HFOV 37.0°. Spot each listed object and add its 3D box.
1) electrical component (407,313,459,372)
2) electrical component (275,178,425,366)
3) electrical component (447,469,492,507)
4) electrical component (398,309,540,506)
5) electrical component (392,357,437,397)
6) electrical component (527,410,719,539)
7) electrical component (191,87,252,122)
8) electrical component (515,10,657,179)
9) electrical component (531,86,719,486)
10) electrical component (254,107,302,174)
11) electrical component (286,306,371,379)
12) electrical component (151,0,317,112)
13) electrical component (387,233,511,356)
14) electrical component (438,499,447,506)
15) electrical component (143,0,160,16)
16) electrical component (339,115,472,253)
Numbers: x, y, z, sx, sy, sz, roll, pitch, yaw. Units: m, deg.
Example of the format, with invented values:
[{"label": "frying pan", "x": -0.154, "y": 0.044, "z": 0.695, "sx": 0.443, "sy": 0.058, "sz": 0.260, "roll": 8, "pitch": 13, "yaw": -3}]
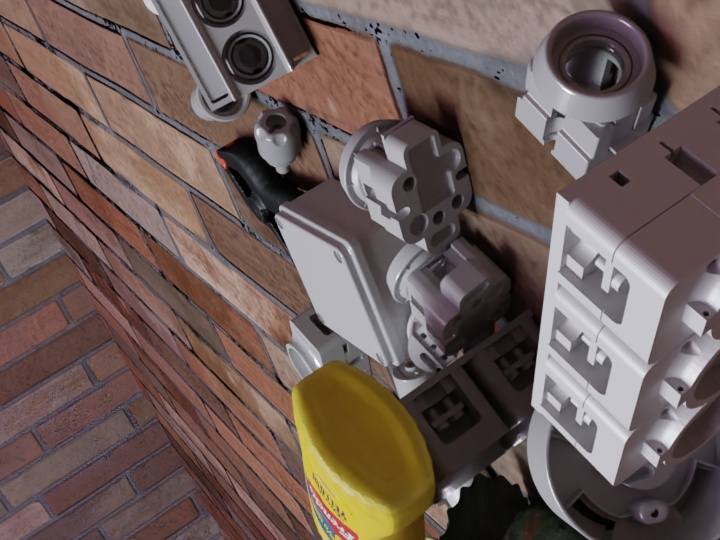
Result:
[{"label": "electrical component", "x": 0.051, "y": 0.045, "z": 0.725, "sx": 0.040, "sy": 0.040, "sz": 0.046, "roll": 61, "pitch": -167, "yaw": -11}, {"label": "electrical component", "x": 0.000, "y": 0.000, "z": 0.783, "sx": 0.109, "sy": 0.056, "sz": 0.108, "roll": 30, "pitch": 148, "yaw": 55}, {"label": "electrical component", "x": 0.096, "y": 0.188, "z": 0.872, "sx": 0.078, "sy": 0.040, "sz": 0.040, "roll": 56, "pitch": 162, "yaw": 3}, {"label": "electrical component", "x": 0.065, "y": 0.105, "z": 0.712, "sx": 0.060, "sy": 0.105, "sz": 0.186, "roll": 54, "pitch": 162, "yaw": 12}, {"label": "electrical component", "x": 0.049, "y": 0.101, "z": 0.849, "sx": 0.044, "sy": 0.044, "sz": 0.065, "roll": 28, "pitch": 141, "yaw": 56}, {"label": "electrical component", "x": 0.134, "y": 0.088, "z": 0.524, "sx": 0.099, "sy": 0.099, "sz": 0.064, "roll": 58, "pitch": 168, "yaw": -3}, {"label": "electrical component", "x": -0.117, "y": -0.141, "z": 0.878, "sx": 0.044, "sy": 0.044, "sz": 0.065, "roll": 61, "pitch": 166, "yaw": -12}, {"label": "electrical component", "x": 0.094, "y": -0.073, "z": 0.440, "sx": 0.066, "sy": 0.048, "sz": 0.055, "roll": 51, "pitch": 168, "yaw": 20}, {"label": "electrical component", "x": 0.126, "y": 0.014, "z": 0.427, "sx": 0.061, "sy": 0.089, "sz": 0.150, "roll": 46, "pitch": 159, "yaw": 31}, {"label": "electrical component", "x": -0.061, "y": -0.095, "z": 0.820, "sx": 0.035, "sy": 0.035, "sz": 0.061, "roll": 49, "pitch": 163, "yaw": 24}, {"label": "electrical component", "x": -0.030, "y": 0.076, "z": 0.986, "sx": 0.050, "sy": 0.056, "sz": 0.089, "roll": 45, "pitch": 158, "yaw": 34}, {"label": "electrical component", "x": -0.092, "y": -0.178, "z": 0.709, "sx": 0.121, "sy": 0.079, "sz": 0.063, "roll": 62, "pitch": -178, "yaw": -14}, {"label": "electrical component", "x": 0.054, "y": 0.010, "z": 0.660, "sx": 0.057, "sy": 0.058, "sz": 0.078, "roll": 47, "pitch": 165, "yaw": 27}, {"label": "electrical component", "x": 0.050, "y": 0.154, "z": 0.908, "sx": 0.057, "sy": 0.058, "sz": 0.078, "roll": 35, "pitch": 152, "yaw": 44}, {"label": "electrical component", "x": -0.144, "y": -0.234, "z": 0.766, "sx": 0.095, "sy": 0.054, "sz": 0.059, "roll": 61, "pitch": 162, "yaw": -5}, {"label": "electrical component", "x": 0.025, "y": -0.055, "z": 0.628, "sx": 0.057, "sy": 0.058, "sz": 0.078, "roll": 35, "pitch": 152, "yaw": 44}]
